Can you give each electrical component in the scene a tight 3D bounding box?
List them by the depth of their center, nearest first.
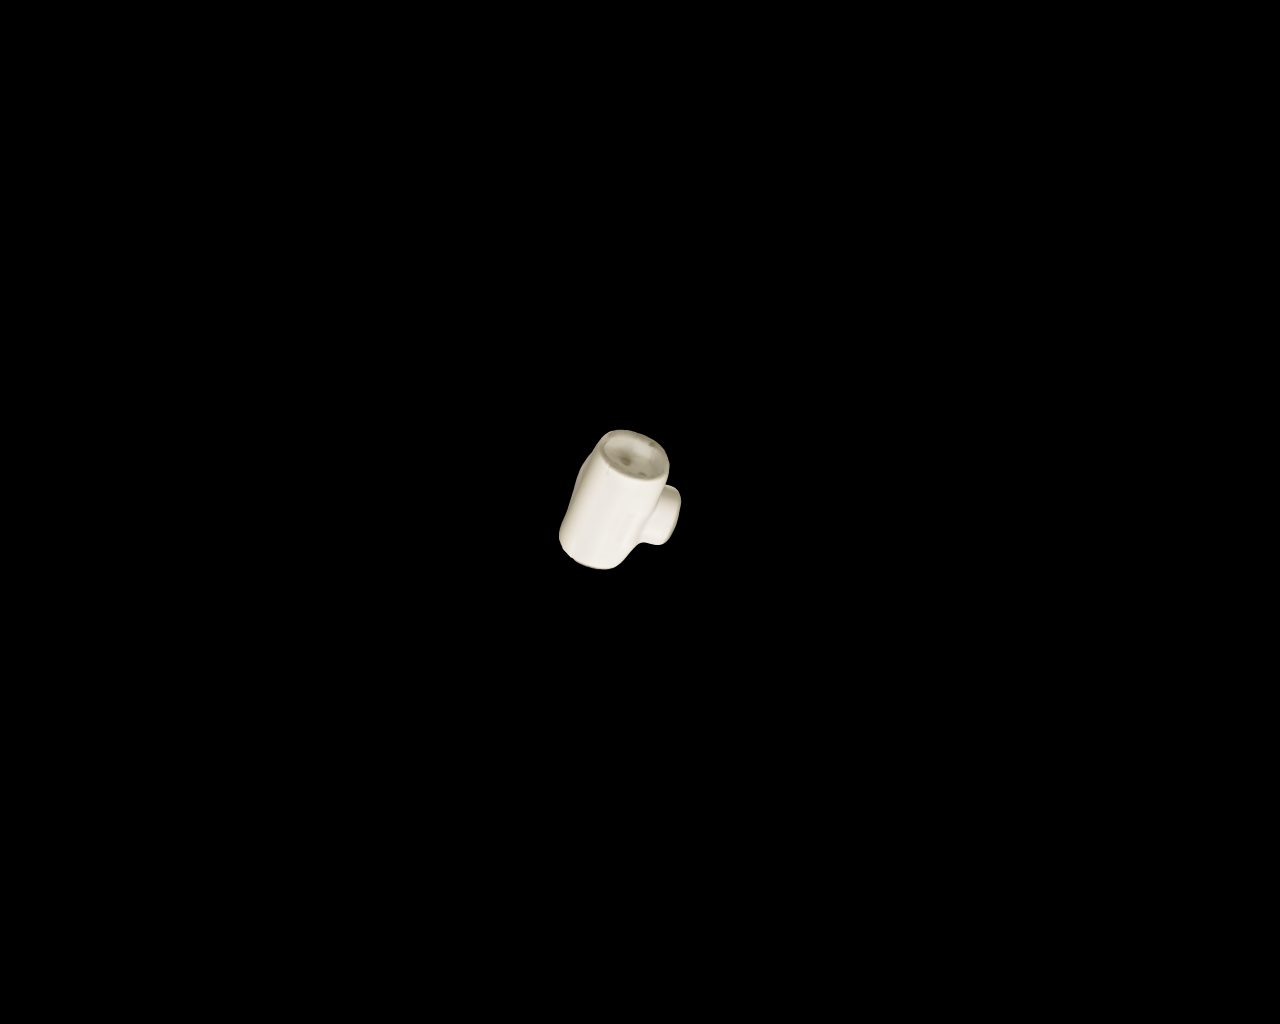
[{"bbox_3d":[0.001,-0.003,0.650,0.079,0.077,0.043,16,40,-13],"label":"electrical component"}]
